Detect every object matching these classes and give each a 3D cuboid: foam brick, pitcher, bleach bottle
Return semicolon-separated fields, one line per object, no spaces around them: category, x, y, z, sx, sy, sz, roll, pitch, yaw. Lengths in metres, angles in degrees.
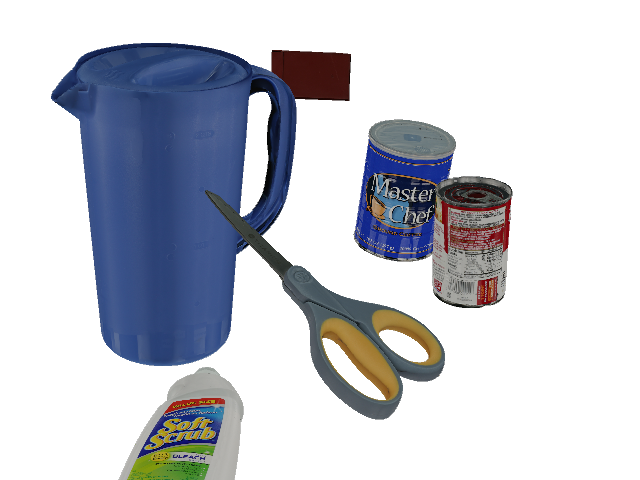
foam brick;-0.011;-0.179;1.159;0.078;0.051;0.053;0;11;-15
pitcher;-0.113;-0.029;0.849;0.149;0.243;0.144;12;27;18
bleach bottle;-0.125;0.188;0.964;0.102;0.068;0.251;-1;22;1

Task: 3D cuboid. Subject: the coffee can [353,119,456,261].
coffee can;0.099;-0.060;1.275;0.102;0.140;0.103;6;28;-3

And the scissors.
scissors;0.006;0.030;0.677;0.096;0.016;0.202;-4;44;-32

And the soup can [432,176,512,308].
soup can;0.135;0.002;0.958;0.068;0.102;0.068;-1;24;0
